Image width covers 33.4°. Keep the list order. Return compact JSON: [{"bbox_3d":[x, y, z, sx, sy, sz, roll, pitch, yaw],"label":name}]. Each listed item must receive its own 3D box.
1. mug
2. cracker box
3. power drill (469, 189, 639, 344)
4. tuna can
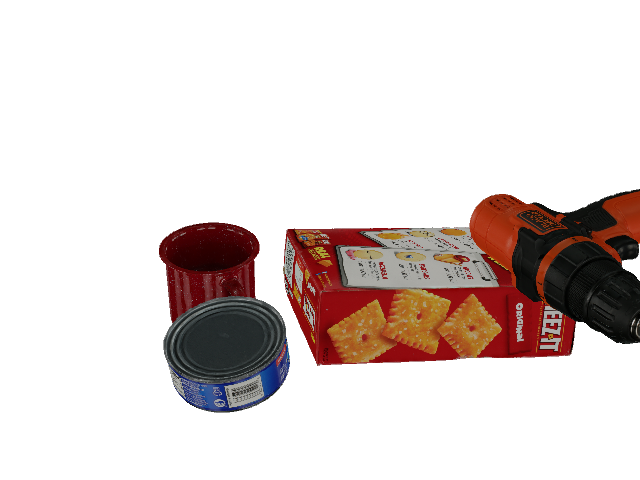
[{"bbox_3d":[-0.096,0.046,0.993,0.093,0.081,0.117,-18,35,-28],"label":"mug"},{"bbox_3d":[0.086,0.044,0.905,0.213,0.072,0.164,0,18,-12],"label":"cracker box"},{"bbox_3d":[0.223,0.002,0.741,0.187,0.057,0.185,-12,29,-21],"label":"power drill"},{"bbox_3d":[-0.064,0.079,0.747,0.086,0.034,0.086,-5,38,4],"label":"tuna can"}]
